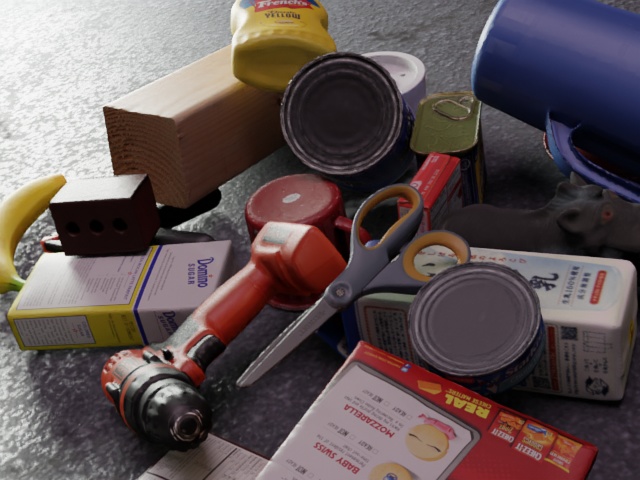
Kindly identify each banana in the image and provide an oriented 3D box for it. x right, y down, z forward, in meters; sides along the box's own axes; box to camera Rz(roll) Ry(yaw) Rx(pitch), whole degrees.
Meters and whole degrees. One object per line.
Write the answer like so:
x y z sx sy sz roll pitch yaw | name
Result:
-0.292 -0.004 1.024 0.069 0.037 0.198 5 36 -7 | banana

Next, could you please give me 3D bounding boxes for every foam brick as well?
-0.185 -0.022 0.922 0.078 0.053 0.051 -4 28 14 | foam brick

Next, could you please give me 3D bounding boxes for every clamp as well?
-0.168 -0.010 0.988 0.171 0.039 0.120 -4 23 9 | clamp

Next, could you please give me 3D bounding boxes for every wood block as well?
-0.104 -0.117 1.040 0.090 0.091 0.205 13 32 30 | wood block

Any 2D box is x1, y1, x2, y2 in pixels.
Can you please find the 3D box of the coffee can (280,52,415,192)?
0.030 -0.099 0.935 0.103 0.103 0.140 -6 -4 10 | coffee can

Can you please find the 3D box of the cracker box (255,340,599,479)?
0.041 0.175 0.609 0.164 0.072 0.213 23 47 21 | cracker box

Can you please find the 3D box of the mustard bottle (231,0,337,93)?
-0.039 -0.207 1.038 0.096 0.058 0.191 0 32 -5 | mustard bottle

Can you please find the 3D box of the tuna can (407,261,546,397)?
0.102 0.058 0.691 0.086 0.033 0.086 -11 52 13 | tuna can

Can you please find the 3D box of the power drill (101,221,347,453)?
-0.067 0.066 0.756 0.187 0.057 0.185 -41 18 -15 | power drill

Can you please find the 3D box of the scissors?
0.033 0.042 0.718 0.096 0.016 0.201 27 57 9 | scissors

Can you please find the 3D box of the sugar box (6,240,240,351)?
-0.162 0.047 0.900 0.176 0.048 0.093 -1 36 11 | sugar box

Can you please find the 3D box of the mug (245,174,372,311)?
-0.006 0.001 0.880 0.117 0.081 0.093 13 43 33 | mug

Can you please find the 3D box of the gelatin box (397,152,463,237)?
0.090 -0.015 0.864 0.030 0.089 0.073 11 42 24 | gelatin box

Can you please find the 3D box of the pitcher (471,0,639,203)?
0.246 -0.114 0.863 0.243 0.145 0.149 26 20 19 | pitcher

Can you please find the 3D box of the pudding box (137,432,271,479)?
-0.067 0.177 0.693 0.114 0.039 0.089 18 42 33 | pudding box

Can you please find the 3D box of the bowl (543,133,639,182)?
0.285 -0.119 0.977 0.162 0.055 0.162 -9 36 6 | bowl

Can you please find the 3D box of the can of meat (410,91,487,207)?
0.116 -0.070 0.937 0.057 0.084 0.102 -3 36 15 | can of meat
